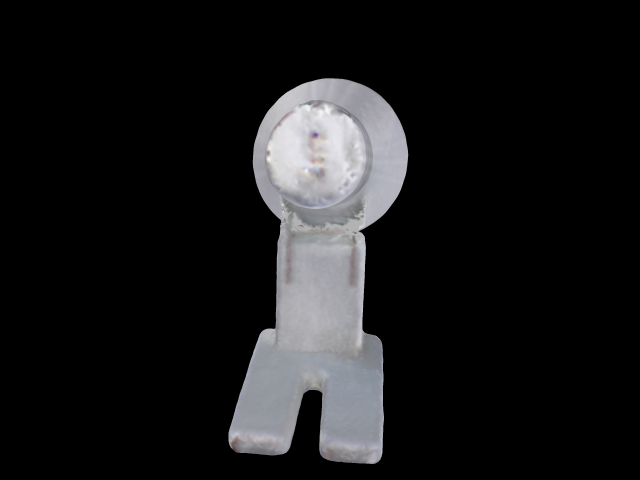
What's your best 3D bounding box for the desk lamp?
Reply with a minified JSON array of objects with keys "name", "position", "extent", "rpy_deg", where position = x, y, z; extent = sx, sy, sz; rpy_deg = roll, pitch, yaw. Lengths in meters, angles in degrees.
[{"name":"desk lamp","position":[0.004,0.001,0.400],"extent":[0.118,0.214,0.203],"rpy_deg":[1,23,4]}]
